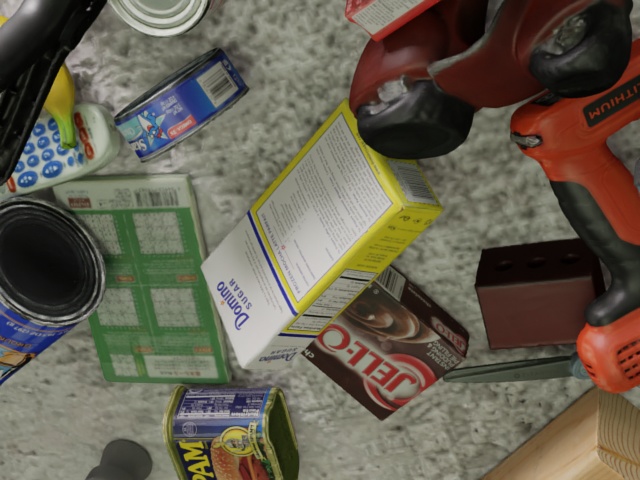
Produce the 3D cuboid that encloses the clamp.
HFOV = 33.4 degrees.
[{"bbox_3d":[-0.163,-0.131,0.638,0.036,0.164,0.210,30,86,-3],"label":"clamp"}]

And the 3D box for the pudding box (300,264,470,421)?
[{"bbox_3d":[0.037,0.066,0.764,0.113,0.039,0.090,42,121,-9],"label":"pudding box"}]

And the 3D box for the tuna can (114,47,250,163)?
[{"bbox_3d":[-0.090,-0.088,0.688,0.086,0.086,0.033,-26,107,27],"label":"tuna can"}]

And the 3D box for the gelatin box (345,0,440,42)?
[{"bbox_3d":[0.052,-0.165,0.595,0.030,0.089,0.073,32,140,-31],"label":"gelatin box"}]

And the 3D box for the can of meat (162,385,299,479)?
[{"bbox_3d":[-0.066,0.161,0.833,0.084,0.057,0.102,-3,126,14],"label":"can of meat"}]

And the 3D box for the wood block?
[{"bbox_3d":[0.165,0.212,0.780,0.091,0.090,0.206,38,122,-6],"label":"wood block"}]

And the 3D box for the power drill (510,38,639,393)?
[{"bbox_3d":[0.211,-0.023,0.634,0.184,0.057,0.187,-29,101,-3],"label":"power drill"}]

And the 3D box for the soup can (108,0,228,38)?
[{"bbox_3d":[-0.080,-0.166,0.632,0.068,0.102,0.068,7,120,12],"label":"soup can"}]

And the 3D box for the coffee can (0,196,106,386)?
[{"bbox_3d":[-0.239,0.046,0.785,0.102,0.102,0.141,46,127,-12],"label":"coffee can"}]

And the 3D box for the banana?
[{"bbox_3d":[-0.246,-0.128,0.726,0.198,0.069,0.037,21,165,5],"label":"banana"}]

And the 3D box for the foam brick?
[{"bbox_3d":[0.148,0.036,0.708,0.078,0.053,0.051,-7,116,19],"label":"foam brick"}]

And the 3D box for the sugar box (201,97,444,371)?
[{"bbox_3d":[-0.005,0.001,0.711,0.048,0.093,0.176,6,137,-42],"label":"sugar box"}]

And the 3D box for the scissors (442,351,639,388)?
[{"bbox_3d":[0.190,0.069,0.721,0.202,0.016,0.096,8,115,1],"label":"scissors"}]
